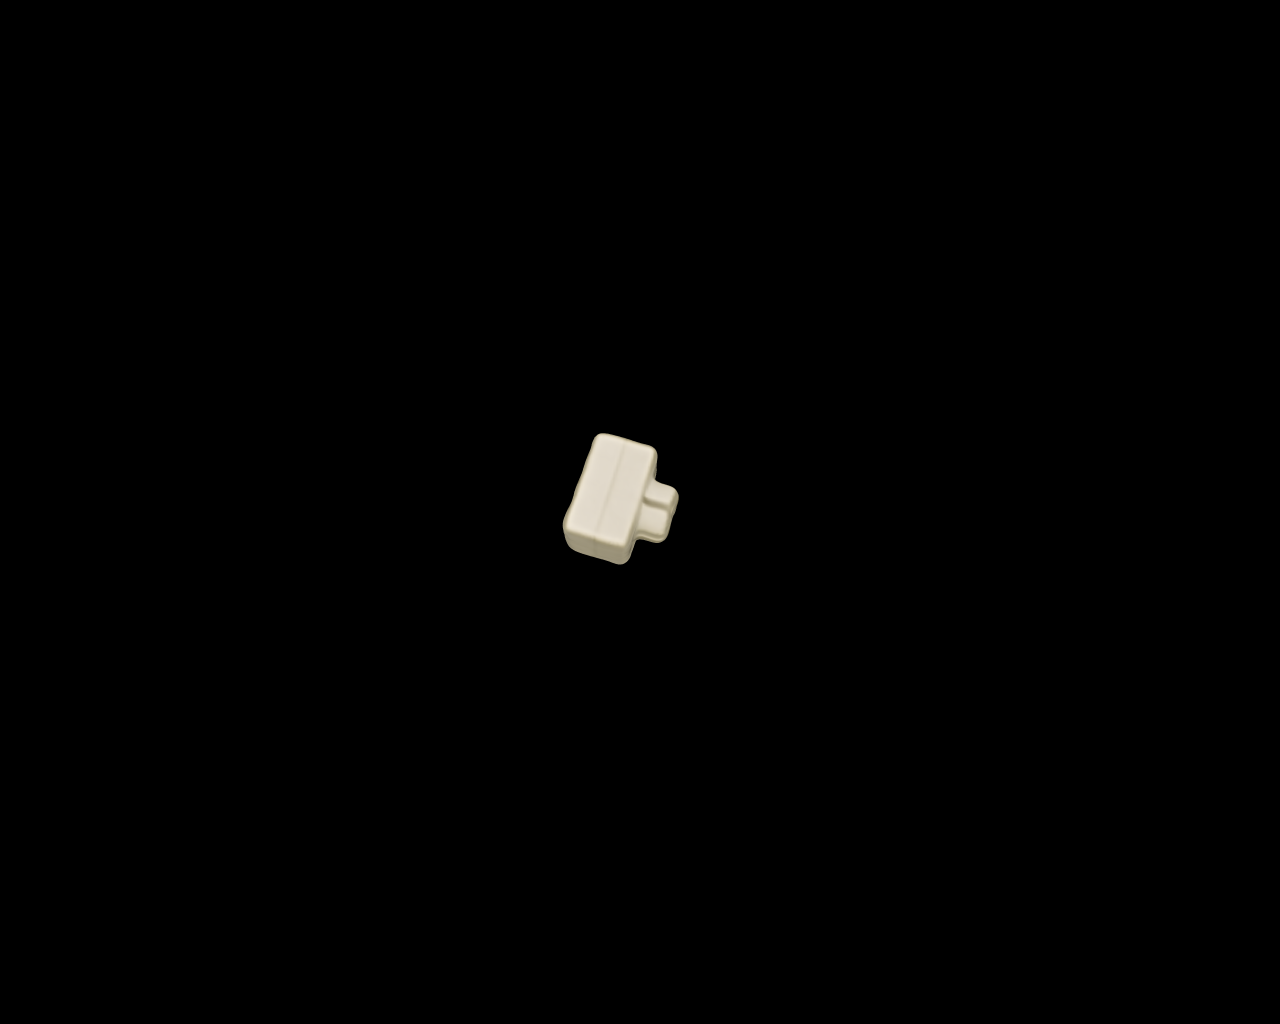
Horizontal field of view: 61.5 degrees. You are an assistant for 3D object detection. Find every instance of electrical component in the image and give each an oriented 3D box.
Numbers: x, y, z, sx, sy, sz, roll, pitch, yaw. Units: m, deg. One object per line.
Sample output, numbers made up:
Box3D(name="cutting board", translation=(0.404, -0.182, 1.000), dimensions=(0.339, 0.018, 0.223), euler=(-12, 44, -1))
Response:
Box3D(name="electrical component", translation=(0.001, -0.003, 0.650), dimensions=(0.077, 0.066, 0.047), euler=(17, -15, 5))
